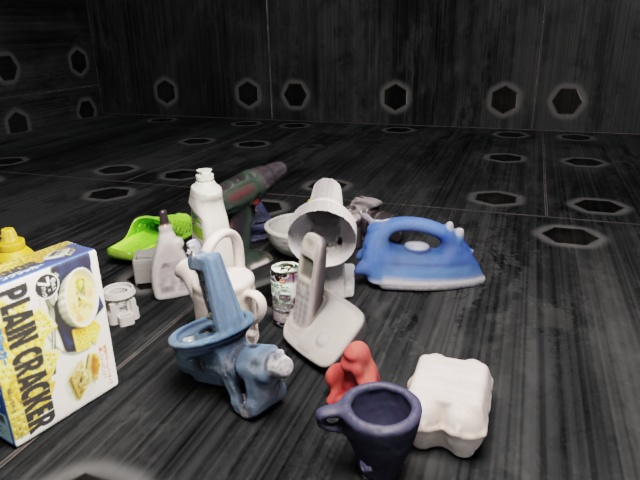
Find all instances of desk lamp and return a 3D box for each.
[{"bbox_3d":[0.010,0.004,1.060,0.118,0.214,0.203,0,21,4],"label":"desk lamp"}]

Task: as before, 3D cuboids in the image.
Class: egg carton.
[{"bbox_3d":[0.162,0.204,0.728,0.107,0.069,0.150,6,22,17],"label":"egg carton"}]

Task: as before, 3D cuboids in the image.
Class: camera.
[{"bbox_3d":[0.119,-0.041,1.334,0.136,0.101,0.143,16,27,38],"label":"camera"}]

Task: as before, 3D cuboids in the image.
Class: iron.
[{"bbox_3d":[0.197,0.016,1.122,0.258,0.141,0.118,1,21,5],"label":"iron"}]

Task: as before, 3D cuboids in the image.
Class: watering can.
[{"bbox_3d":[-0.159,0.075,0.907,0.172,0.194,0.101,3,21,12],"label":"watering can"}]

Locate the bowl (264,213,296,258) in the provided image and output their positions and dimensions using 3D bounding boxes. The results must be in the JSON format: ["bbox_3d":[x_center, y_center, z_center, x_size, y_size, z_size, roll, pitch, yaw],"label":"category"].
[{"bbox_3d":[-0.040,-0.003,1.279,0.167,0.075,0.167,-1,21,1],"label":"bowl"}]

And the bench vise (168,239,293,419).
[{"bbox_3d":[-0.116,0.111,0.773,0.206,0.220,0.122,7,22,21],"label":"bench vise"}]

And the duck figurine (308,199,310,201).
[{"bbox_3d":[-0.014,-0.062,1.416,0.104,0.086,0.078,8,23,23],"label":"duck figurine"}]

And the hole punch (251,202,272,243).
[{"bbox_3d":[-0.173,-0.049,1.382,0.109,0.091,0.100,-13,24,-29],"label":"hole punch"}]

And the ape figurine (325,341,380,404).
[{"bbox_3d":[0.048,0.178,0.770,0.076,0.092,0.077,-13,24,-29],"label":"ape figurine"}]

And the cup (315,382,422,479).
[{"bbox_3d":[0.054,0.223,0.645,0.118,0.095,0.091,-2,21,-3],"label":"cup"}]

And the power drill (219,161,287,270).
[{"bbox_3d":[-0.154,-0.047,1.210,0.075,0.208,0.230,17,27,39],"label":"power drill"}]

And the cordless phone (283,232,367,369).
[{"bbox_3d":[0.007,0.090,0.872,0.094,0.185,0.147,-16,25,-34],"label":"cordless phone"}]

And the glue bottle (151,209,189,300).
[{"bbox_3d":[-0.283,0.026,1.073,0.078,0.173,0.037,-9,22,-20],"label":"glue bottle"}]
